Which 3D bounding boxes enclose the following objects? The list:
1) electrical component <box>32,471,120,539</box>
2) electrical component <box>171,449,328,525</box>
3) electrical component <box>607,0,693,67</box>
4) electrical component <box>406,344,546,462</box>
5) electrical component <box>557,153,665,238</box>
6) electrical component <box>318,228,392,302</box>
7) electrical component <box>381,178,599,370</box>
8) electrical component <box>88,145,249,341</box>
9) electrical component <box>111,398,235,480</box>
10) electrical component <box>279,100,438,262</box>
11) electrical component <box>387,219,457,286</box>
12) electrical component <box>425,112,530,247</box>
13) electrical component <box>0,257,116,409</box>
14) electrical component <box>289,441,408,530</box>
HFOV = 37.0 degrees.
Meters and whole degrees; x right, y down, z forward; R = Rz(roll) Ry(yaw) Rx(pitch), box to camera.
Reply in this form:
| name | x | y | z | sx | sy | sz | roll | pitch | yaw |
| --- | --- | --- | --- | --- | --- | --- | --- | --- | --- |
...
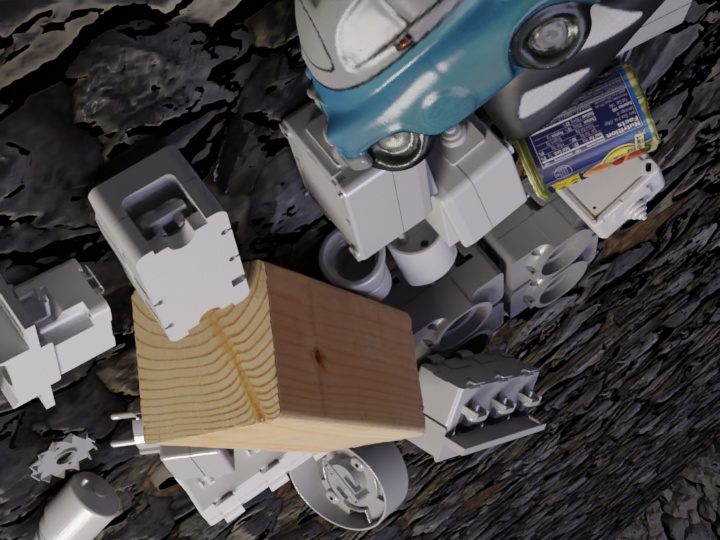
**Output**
| name | x | y | z | sx | sy | sz | roll | pitch | yaw |
| --- | --- | --- | --- | --- | --- | --- | --- | --- | --- |
| electrical component | -0.201 | 0.173 | 0.741 | 0.078 | 0.040 | 0.040 | -45 | 155 | 16 |
| electrical component | -0.080 | 0.131 | 0.808 | 0.121 | 0.063 | 0.078 | -34 | 155 | -11 |
| electrical component | 0.155 | -0.152 | 0.665 | 0.083 | 0.047 | 0.075 | -28 | 154 | -22 |
| electrical component | 0.086 | 0.100 | 0.830 | 0.121 | 0.079 | 0.063 | -3 | 116 | -52 |
| electrical component | 0.173 | -0.069 | 0.774 | 0.062 | 0.096 | 0.061 | -43 | 159 | 9 |
| electrical component | 0.000 | 0.000 | 0.722 | 0.044 | 0.044 | 0.065 | -38 | 160 | -3 |
| electrical component | 0.103 | 0.006 | 0.849 | 0.186 | 0.060 | 0.105 | -35 | 155 | -9 |
| electrical component | -0.096 | -0.015 | 0.543 | 0.050 | 0.055 | 0.089 | -32 | 155 | -14 |
| electrical component | -0.125 | 0.099 | 0.699 | 0.077 | 0.065 | 0.047 | -8 | 153 | 2 |
| electrical component | 0.002 | -0.061 | 0.592 | 0.061 | 0.061 | 0.096 | -35 | 155 | -9 |
| electrical component | 0.044 | -0.016 | 0.750 | 0.043 | 0.043 | 0.081 | -38 | 156 | -2 |
| electrical component | 0.057 | -0.063 | 0.666 | 0.061 | 0.061 | 0.096 | -39 | 156 | 1 |
| electrical component | -0.161 | 0.029 | 0.548 | 0.064 | 0.042 | 0.081 | -31 | 155 | -25 |
| electrical component | -0.008 | 0.183 | 0.960 | 0.064 | 0.099 | 0.099 | -24 | 152 | -43 |
